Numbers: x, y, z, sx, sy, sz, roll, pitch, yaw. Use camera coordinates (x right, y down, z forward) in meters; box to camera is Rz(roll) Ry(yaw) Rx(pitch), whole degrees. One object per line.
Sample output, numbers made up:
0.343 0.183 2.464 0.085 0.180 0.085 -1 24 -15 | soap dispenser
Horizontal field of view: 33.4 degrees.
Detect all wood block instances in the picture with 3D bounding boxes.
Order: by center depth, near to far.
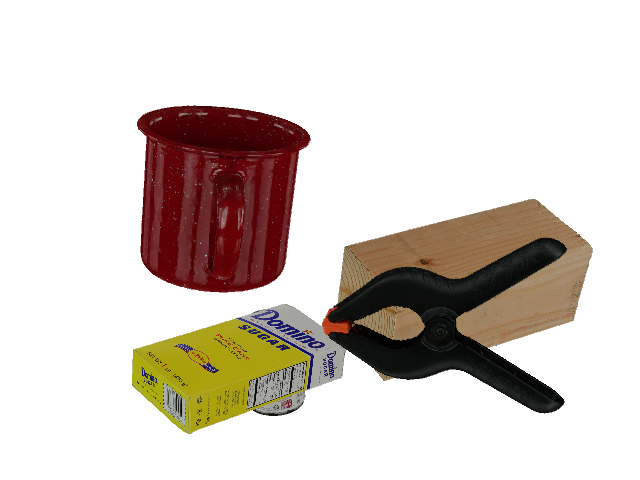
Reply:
0.128 0.040 0.958 0.205 0.090 0.091 -14 39 -25 | wood block

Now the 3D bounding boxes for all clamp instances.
0.090 0.067 0.735 0.171 0.120 0.039 -8 3 14 | clamp

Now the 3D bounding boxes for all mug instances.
-0.053 -0.019 0.575 0.093 0.081 0.117 2 21 -14 | mug

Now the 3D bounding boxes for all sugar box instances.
-0.072 0.112 0.973 0.175 0.048 0.093 -18 35 -37 | sugar box

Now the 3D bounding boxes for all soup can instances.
-0.052 0.137 1.202 0.068 0.102 0.068 -2 24 1 | soup can
